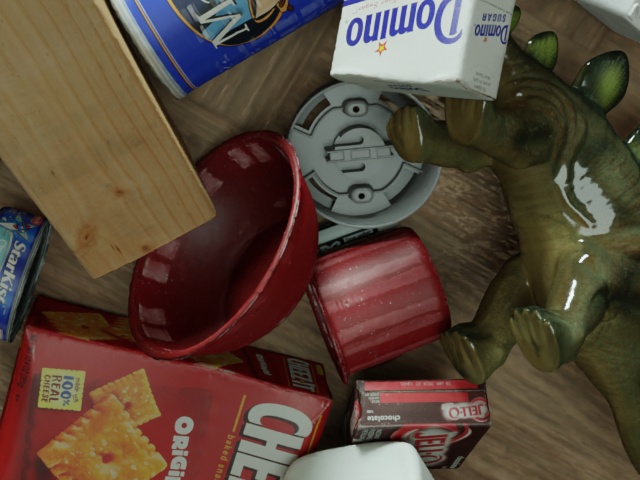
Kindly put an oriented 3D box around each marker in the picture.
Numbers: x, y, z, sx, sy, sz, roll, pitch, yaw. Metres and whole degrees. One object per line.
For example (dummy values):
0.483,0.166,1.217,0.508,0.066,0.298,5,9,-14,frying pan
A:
-0.005,0.001,0.746,0.121,0.020,0.020,-19,107,1,marker

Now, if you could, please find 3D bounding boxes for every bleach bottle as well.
0.065,0.241,0.770,0.103,0.068,0.250,-14,133,17,bleach bottle

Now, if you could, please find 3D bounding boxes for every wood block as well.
-0.147,-0.086,0.620,0.090,0.091,0.206,-27,137,-1,wood block

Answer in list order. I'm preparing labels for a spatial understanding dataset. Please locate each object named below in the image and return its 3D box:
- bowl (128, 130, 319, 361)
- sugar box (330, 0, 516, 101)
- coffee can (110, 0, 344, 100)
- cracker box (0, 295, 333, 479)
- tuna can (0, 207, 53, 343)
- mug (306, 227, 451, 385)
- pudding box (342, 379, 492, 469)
-0.052,0.012,0.685,0.055,0.162,0.162,33,101,-34,bowl
0.065,-0.169,0.583,0.048,0.094,0.176,12,90,-47,sugar box
-0.053,-0.164,0.650,0.140,0.103,0.103,-30,107,3,coffee can
-0.117,0.147,0.751,0.213,0.072,0.164,15,105,-10,cracker box
-0.204,0.022,0.699,0.033,0.086,0.086,18,104,-9,tuna can
0.040,0.049,0.736,0.081,0.093,0.117,-21,136,-5,mug
0.063,0.131,0.748,0.090,0.113,0.039,1,65,-5,pudding box
